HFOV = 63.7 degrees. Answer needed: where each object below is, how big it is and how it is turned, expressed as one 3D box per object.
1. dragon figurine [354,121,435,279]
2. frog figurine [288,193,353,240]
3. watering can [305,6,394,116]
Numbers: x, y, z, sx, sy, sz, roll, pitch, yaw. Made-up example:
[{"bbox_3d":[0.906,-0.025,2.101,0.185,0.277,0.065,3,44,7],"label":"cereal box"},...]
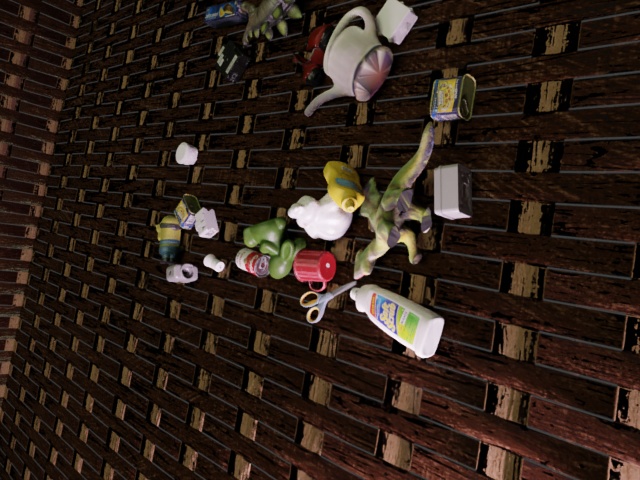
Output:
[{"bbox_3d":[0.158,-0.089,1.232,0.245,0.122,0.407,31,110,58],"label":"dragon figurine"},{"bbox_3d":[0.004,-0.068,1.347,0.135,0.159,0.125,-47,55,26],"label":"frog figurine"},{"bbox_3d":[0.075,-0.454,1.414,0.228,0.104,0.341,50,127,37],"label":"watering can"}]
